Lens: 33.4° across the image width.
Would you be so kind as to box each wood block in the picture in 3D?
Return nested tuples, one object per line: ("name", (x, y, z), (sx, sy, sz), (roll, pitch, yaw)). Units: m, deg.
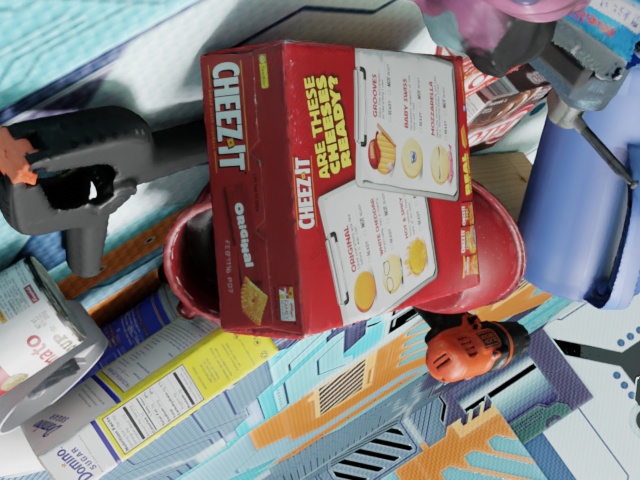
("wood block", (0.161, -0.028, 1.102), (0.090, 0.091, 0.205), (-45, 160, 31))

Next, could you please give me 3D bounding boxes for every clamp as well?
("clamp", (-0.117, -0.041, 0.622), (0.164, 0.036, 0.210), (-37, 167, 4))

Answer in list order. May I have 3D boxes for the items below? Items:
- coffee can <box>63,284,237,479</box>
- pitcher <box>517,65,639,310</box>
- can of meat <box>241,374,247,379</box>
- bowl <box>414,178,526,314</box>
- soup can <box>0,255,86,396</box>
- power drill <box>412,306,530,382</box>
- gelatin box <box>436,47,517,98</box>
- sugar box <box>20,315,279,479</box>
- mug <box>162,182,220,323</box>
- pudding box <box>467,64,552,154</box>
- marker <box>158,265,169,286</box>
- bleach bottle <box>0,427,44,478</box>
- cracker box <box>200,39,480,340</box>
("coffee can", (-0.154, 0.116, 0.875), (0.140, 0.103, 0.102), (-35, 164, 2))
("pitcher", (0.257, -0.066, 0.951), (0.144, 0.149, 0.243), (-30, 137, -40))
("can of meat", (-0.119, 0.121, 0.998), (0.102, 0.057, 0.084), (-29, -179, -18))
("bowl", (0.100, 0.012, 0.956), (0.055, 0.162, 0.162), (-49, 176, -39))
("soup can", (-0.211, 0.064, 0.684), (0.102, 0.068, 0.068), (-33, 164, -7))
("power drill", (0.132, 0.057, 1.114), (0.057, 0.188, 0.184), (-44, 160, 26))
("gelatin box", (0.130, -0.146, 0.814), (0.089, 0.030, 0.073), (-31, 163, -12))
("sugar box", (-0.123, 0.107, 0.762), (0.176, 0.048, 0.093), (-36, -164, -15))
("mug", (-0.060, 0.008, 0.739), (0.117, 0.093, 0.081), (-52, -170, 24))
("pudding box", (0.137, -0.110, 0.914), (0.113, 0.039, 0.090), (-17, 156, -46))
("marker", (-0.105, 0.042, 0.886), (0.020, 0.020, 0.121), (-35, 156, 2))
("bleach bottle", (-0.260, 0.160, 0.833), (0.103, 0.068, 0.250), (-11, 169, 15))
("cracker box", (0.020, -0.037, 0.675), (0.072, 0.164, 0.213), (-2, -175, 36))
